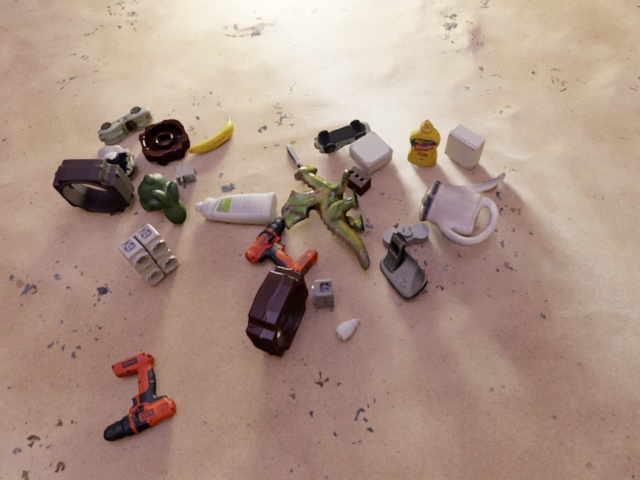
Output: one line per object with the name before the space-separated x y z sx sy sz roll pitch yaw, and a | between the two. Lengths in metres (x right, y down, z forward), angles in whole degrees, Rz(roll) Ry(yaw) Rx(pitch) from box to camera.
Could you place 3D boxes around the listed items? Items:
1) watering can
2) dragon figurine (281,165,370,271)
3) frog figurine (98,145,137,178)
watering can | 0.431 -0.119 1.555 0.225 0.101 0.355 21 50 16
dragon figurine | 0.005 -0.078 1.556 0.242 0.119 0.420 -10 57 4
frog figurine | -0.697 -0.256 1.741 0.139 0.121 0.160 -52 32 -14
